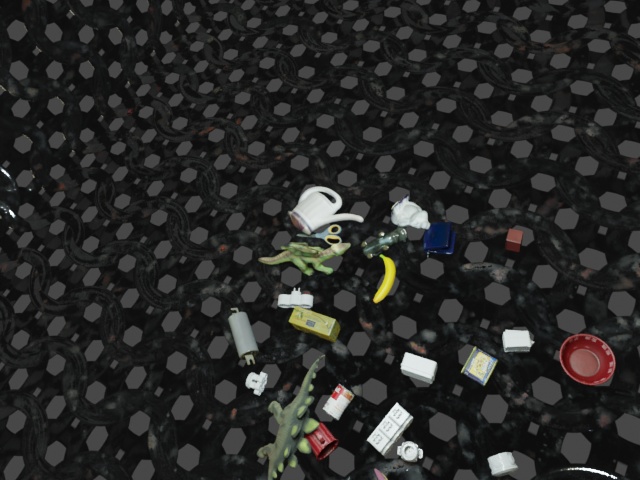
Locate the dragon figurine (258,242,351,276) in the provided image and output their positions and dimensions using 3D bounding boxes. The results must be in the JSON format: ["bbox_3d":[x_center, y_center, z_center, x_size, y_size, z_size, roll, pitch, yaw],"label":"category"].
[{"bbox_3d":[-0.080,0.049,1.996,0.410,0.239,0.124,-3,67,12],"label":"dragon figurine"}]

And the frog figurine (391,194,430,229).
[{"bbox_3d":[0.361,-0.086,2.016,0.161,0.120,0.139,41,34,18],"label":"frog figurine"}]

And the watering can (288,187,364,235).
[{"bbox_3d":[0.006,-0.106,2.115,0.226,0.102,0.353,-40,44,-10],"label":"watering can"}]
